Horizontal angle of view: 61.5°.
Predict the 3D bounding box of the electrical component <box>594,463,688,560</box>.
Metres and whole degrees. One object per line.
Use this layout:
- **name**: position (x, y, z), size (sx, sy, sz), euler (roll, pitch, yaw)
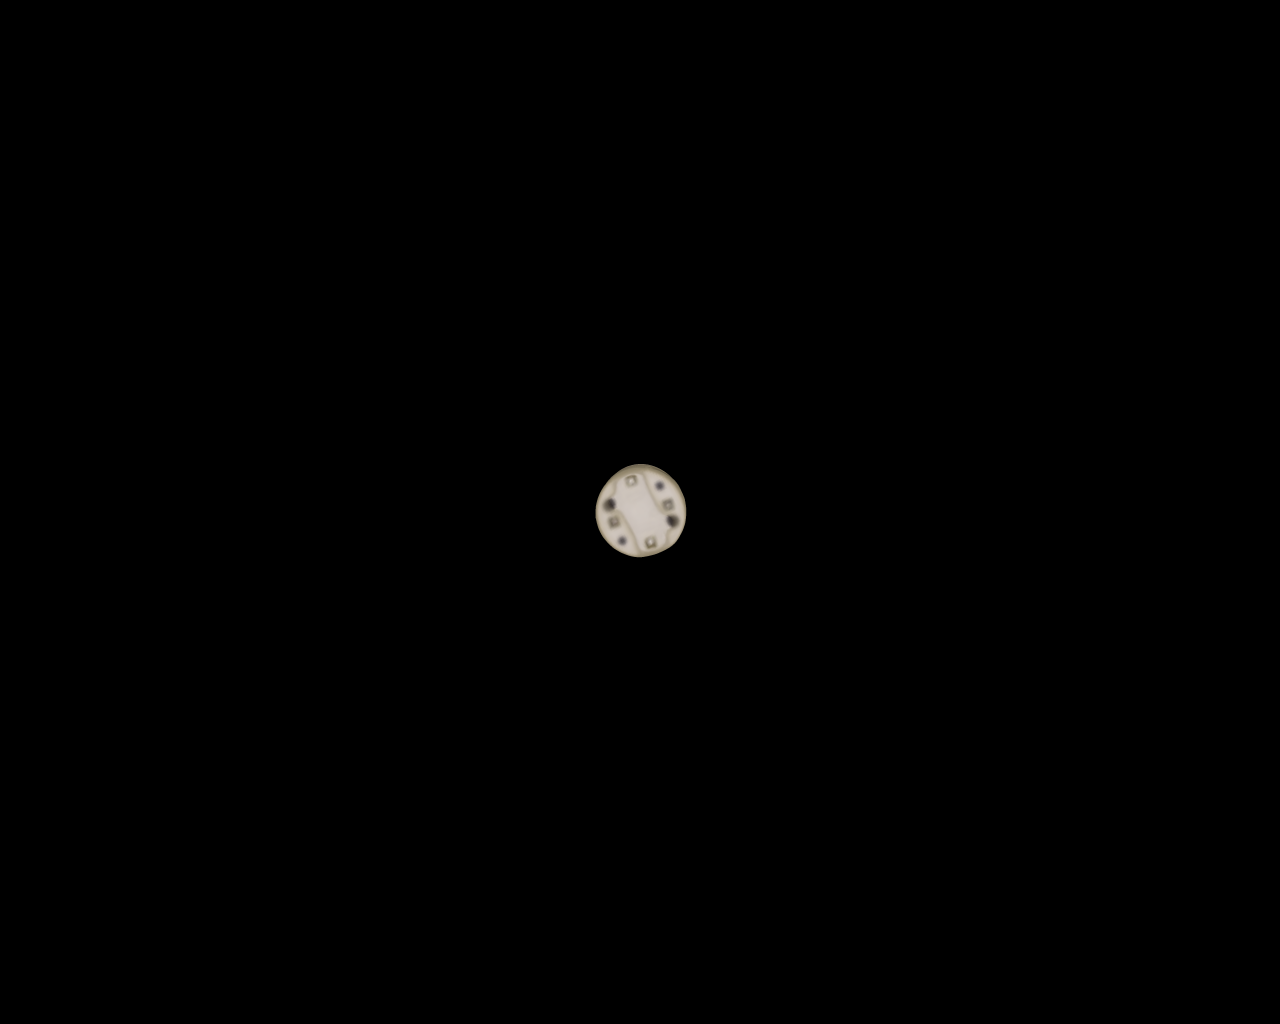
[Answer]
- **electrical component**: position (0.001, -0.003, 0.650), size (0.055, 0.055, 0.047), euler (0, 9, 0)
